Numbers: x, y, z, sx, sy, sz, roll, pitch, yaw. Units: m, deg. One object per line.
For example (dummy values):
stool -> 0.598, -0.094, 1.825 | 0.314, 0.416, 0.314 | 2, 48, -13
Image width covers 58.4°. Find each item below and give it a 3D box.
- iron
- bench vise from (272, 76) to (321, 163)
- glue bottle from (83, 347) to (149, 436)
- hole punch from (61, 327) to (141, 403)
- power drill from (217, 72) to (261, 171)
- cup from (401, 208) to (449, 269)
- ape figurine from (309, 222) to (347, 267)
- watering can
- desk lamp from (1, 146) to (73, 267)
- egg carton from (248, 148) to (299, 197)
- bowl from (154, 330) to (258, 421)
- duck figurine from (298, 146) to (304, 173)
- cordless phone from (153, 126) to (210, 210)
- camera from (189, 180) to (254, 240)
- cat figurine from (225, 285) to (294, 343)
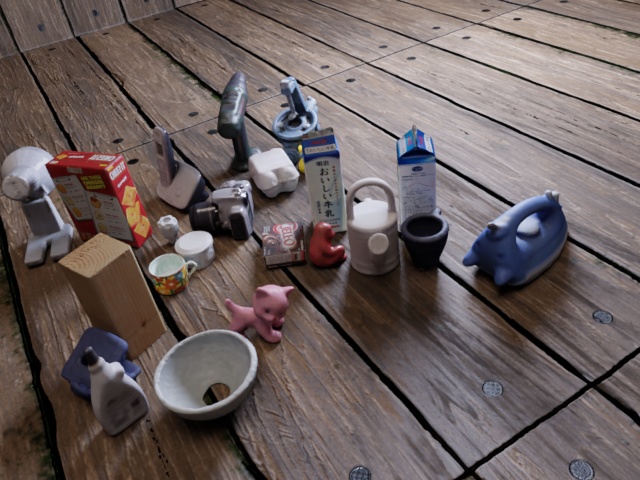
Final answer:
iron -> 0.390, -0.024, 1.079 | 0.259, 0.142, 0.118 | -30, 42, -25
bench vise -> -0.068, -0.342, 1.513 | 0.121, 0.220, 0.207 | -6, 38, 4
glue bottle -> -0.324, 0.224, 0.881 | 0.078, 0.173, 0.037 | -34, 44, -28
hole punch -> -0.376, 0.215, 0.971 | 0.108, 0.091, 0.101 | 15, 44, 27
power drill -> -0.212, -0.301, 1.499 | 0.075, 0.209, 0.229 | -4, 38, 6
cup -> 0.210, 0.001, 1.122 | 0.091, 0.095, 0.118 | 14, 43, 27
ape figurine -> 0.011, 0.004, 1.160 | 0.076, 0.092, 0.077 | -19, 39, -12
watering can -> 0.104, -0.030, 1.101 | 0.101, 0.194, 0.172 | -22, 40, -16
desk lamp -> -0.649, -0.086, 1.309 | 0.118, 0.214, 0.202 | -16, 38, -9
egg carton -> -0.118, -0.171, 1.427 | 0.107, 0.069, 0.150 | -19, 39, -13
bowl -> -0.176, 0.230, 0.925 | 0.167, 0.075, 0.167 | -6, 38, 5
duck figurine -> -0.007, -0.220, 1.454 | 0.104, 0.086, 0.077 | -3, 38, 8
cordless phone -> -0.351, -0.175, 1.386 | 0.147, 0.185, 0.094 | 25, 49, 36
camera -> -0.224, -0.075, 1.301 | 0.136, 0.101, 0.143 | -7, 38, 2
cat figurine -> -0.107, 0.121, 1.015 | 0.127, 0.118, 0.067 | -3, 38, 8
